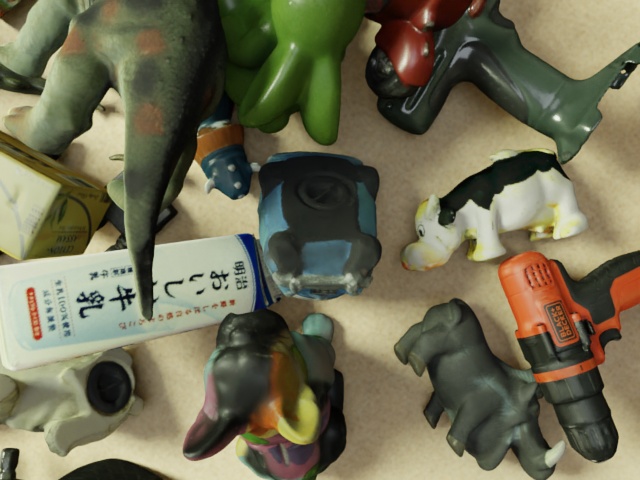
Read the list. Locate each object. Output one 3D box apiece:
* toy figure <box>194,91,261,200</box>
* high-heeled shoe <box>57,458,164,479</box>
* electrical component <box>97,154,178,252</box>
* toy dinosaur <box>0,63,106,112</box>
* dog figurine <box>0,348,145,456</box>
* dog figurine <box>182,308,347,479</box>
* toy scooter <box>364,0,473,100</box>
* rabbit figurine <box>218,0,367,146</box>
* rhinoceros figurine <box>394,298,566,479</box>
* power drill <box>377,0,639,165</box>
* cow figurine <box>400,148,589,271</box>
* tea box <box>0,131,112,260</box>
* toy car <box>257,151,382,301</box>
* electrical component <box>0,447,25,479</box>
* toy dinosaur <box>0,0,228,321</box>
[{"bbox_3d":[-0.102,-0.111,0.499,0.064,0.058,0.154,-18,99,10],"label":"toy figure"},{"bbox_3d":[-0.253,0.287,0.513,0.249,0.086,0.145,11,95,5],"label":"high-heeled shoe"},{"bbox_3d":[-0.184,-0.035,0.508,0.102,0.045,0.078,-34,92,2],"label":"electrical component"},{"bbox_3d":[-0.421,-0.189,0.422,0.471,0.199,0.105,10,107,-33],"label":"toy dinosaur"},{"bbox_3d":[-0.287,0.149,0.510,0.191,0.121,0.172,-25,121,29],"label":"dog figurine"},{"bbox_3d":[-0.037,0.142,0.435,0.109,0.219,0.191,-7,93,3],"label":"dog figurine"},{"bbox_3d":[0.073,-0.211,0.408,0.075,0.135,0.184,1,72,-23],"label":"toy scooter"},{"bbox_3d":[-0.027,-0.158,0.416,0.121,0.170,0.159,7,82,-23],"label":"rabbit figurine"},{"bbox_3d":[0.153,0.146,0.513,0.112,0.073,0.190,-33,92,-9],"label":"rhinoceros figurine"},{"bbox_3d":[0.169,-0.178,0.466,0.207,0.086,0.232,32,97,9],"label":"power drill"},{"bbox_3d":[0.148,-0.028,0.498,0.167,0.068,0.098,-15,88,-3],"label":"cow figurine"},{"bbox_3d":[-0.273,-0.052,0.440,0.170,0.098,0.068,28,92,4],"label":"tea box"},{"bbox_3d":[-0.001,-0.001,0.478,0.109,0.162,0.102,-1,138,-7],"label":"toy car"},{"bbox_3d":[-0.291,0.231,0.470,0.063,0.021,0.094,-7,73,18],"label":"electrical component"},{"bbox_3d":[-0.136,-0.153,0.394,0.192,0.131,0.405,-48,61,20],"label":"toy dinosaur"}]
